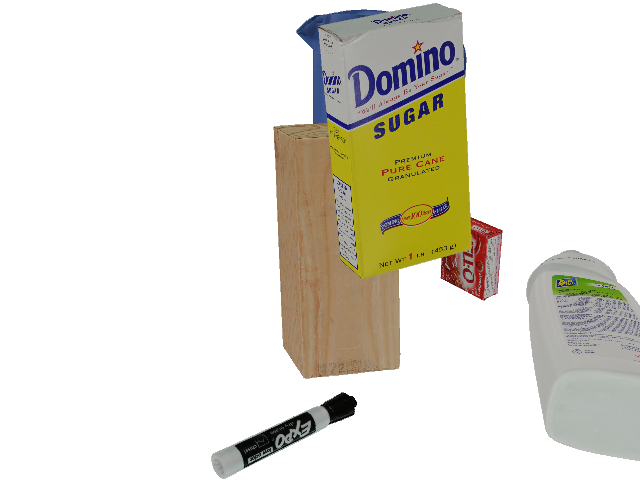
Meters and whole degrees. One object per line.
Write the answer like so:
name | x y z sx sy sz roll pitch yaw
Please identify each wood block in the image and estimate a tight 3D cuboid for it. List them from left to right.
wood block | 0.015 0.005 0.931 0.090 0.206 0.091 -5 13 -12

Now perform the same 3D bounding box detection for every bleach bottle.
bleach bottle | 0.213 0.070 0.824 0.102 0.068 0.250 9 23 4

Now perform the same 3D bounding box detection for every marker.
marker | -0.023 0.138 0.765 0.120 0.020 0.020 -20 11 -32

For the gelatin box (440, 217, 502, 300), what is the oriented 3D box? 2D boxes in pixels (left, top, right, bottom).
gelatin box | 0.181 0.018 1.292 0.030 0.089 0.073 -21 33 -34

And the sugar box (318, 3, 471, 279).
sugar box | 0.055 -0.069 0.746 0.093 0.176 0.048 -15 28 -18

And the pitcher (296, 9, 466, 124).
pitcher | 0.062 -0.125 1.158 0.149 0.243 0.144 9 12 28
